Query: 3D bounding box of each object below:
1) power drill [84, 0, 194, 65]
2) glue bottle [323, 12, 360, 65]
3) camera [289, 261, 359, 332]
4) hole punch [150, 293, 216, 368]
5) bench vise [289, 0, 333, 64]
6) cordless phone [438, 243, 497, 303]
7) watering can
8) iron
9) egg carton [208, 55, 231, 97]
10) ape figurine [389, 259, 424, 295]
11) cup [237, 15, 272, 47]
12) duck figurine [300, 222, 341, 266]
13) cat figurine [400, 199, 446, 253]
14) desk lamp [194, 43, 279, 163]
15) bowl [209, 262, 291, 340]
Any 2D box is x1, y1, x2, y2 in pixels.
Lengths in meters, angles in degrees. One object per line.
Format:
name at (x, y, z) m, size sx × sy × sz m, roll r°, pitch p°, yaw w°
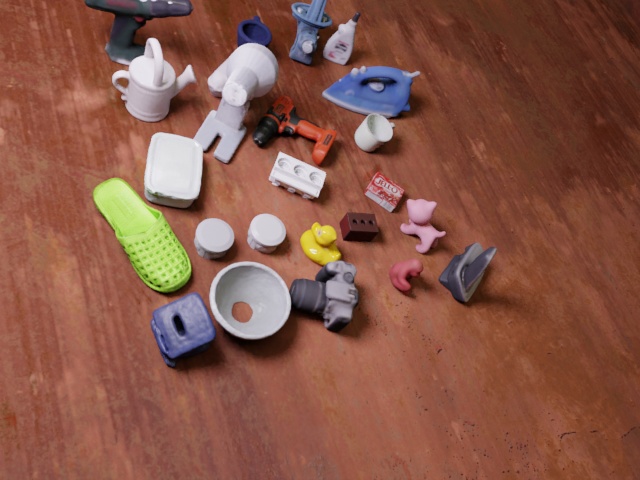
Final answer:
power drill at (-0.424, -0.503, 1.328) m, size 0.230 × 0.208 × 0.075 m, roll 11°, pitch 57°, yaw -19°
glue bottle at (0.072, -0.577, 1.622) m, size 0.078 × 0.173 × 0.037 m, roll 13°, pitch 57°, yaw -17°
camera at (0.008, 0.107, 1.230) m, size 0.137 × 0.100 × 0.143 m, roll 14°, pitch 56°, yaw -16°
hole punch at (-0.258, 0.168, 1.078) m, size 0.101 × 0.091 × 0.108 m, roll -17°, pitch 69°, yaw -31°
bench vise at (-0.007, -0.608, 1.575) m, size 0.122 × 0.219 × 0.207 m, roll -2°, pitch 62°, yaw -25°
cordless phone at (0.384, 0.055, 1.381) m, size 0.094 × 0.185 × 0.148 m, roll 38°, pitch 53°, yaw 1°
watering can at (-0.368, -0.366, 1.281) m, size 0.173 × 0.194 × 0.101 m, roll -31°, pitch 77°, yaw -35°
iron at (0.148, -0.432, 1.590) m, size 0.259 × 0.141 × 0.118 m, roll 0°, pitch 61°, yaw -24°
egg carton at (-0.211, -0.407, 1.456) m, size 0.107 × 0.069 × 0.150 m, roll 32°, pitch 53°, yaw -4°
ape figurine at (0.210, 0.076, 1.347) m, size 0.078 × 0.092 × 0.076 m, roll -36°, pitch 80°, yaw -36°
cup at (-0.183, -0.532, 1.527) m, size 0.092 × 0.095 × 0.117 m, roll 12°, pitch 57°, yaw -18°
duck figurine at (0.012, 0.005, 1.302) m, size 0.104 × 0.086 × 0.078 m, roll 44°, pitch 53°, yaw 5°
cat figurine at (0.260, -0.047, 1.427) m, size 0.067 × 0.117 × 0.127 m, roll -33°, pitch 78°, yaw -35°
desk lamp at (-0.191, -0.323, 1.325) m, size 0.118 × 0.213 × 0.203 m, roll 26°, pitch 54°, yaw -8°
bowl at (-0.147, 0.132, 1.160) m, size 0.168 × 0.074 × 0.167 m, roll 12°, pitch 57°, yaw -18°
